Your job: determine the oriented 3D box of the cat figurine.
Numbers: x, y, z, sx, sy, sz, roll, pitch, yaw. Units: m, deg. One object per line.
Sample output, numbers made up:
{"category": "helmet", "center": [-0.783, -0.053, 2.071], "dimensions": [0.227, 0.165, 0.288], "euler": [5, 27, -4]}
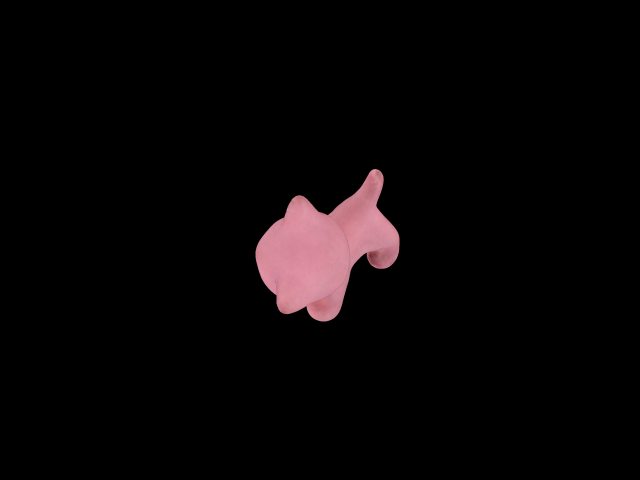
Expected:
{"category": "cat figurine", "center": [0.004, 0.001, 0.400], "dimensions": [0.067, 0.118, 0.128], "euler": [38, 69, 19]}
